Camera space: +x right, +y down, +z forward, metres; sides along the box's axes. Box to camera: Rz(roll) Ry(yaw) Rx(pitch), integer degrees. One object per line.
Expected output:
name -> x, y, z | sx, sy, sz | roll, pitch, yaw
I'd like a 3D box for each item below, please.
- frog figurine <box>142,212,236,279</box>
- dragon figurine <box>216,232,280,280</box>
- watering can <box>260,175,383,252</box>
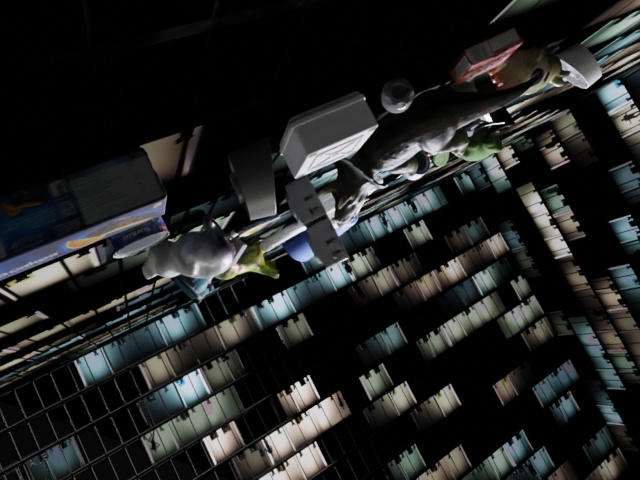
frog figurine -> -0.238, 0.034, 0.925 | 0.160, 0.121, 0.138 | -38, -164, -6
dragon figurine -> -0.245, 0.053, 1.523 | 0.243, 0.121, 0.411 | -8, -173, -12
watering can -> 0.004, -0.066, 1.312 | 0.348, 0.104, 0.223 | -30, 177, -4
